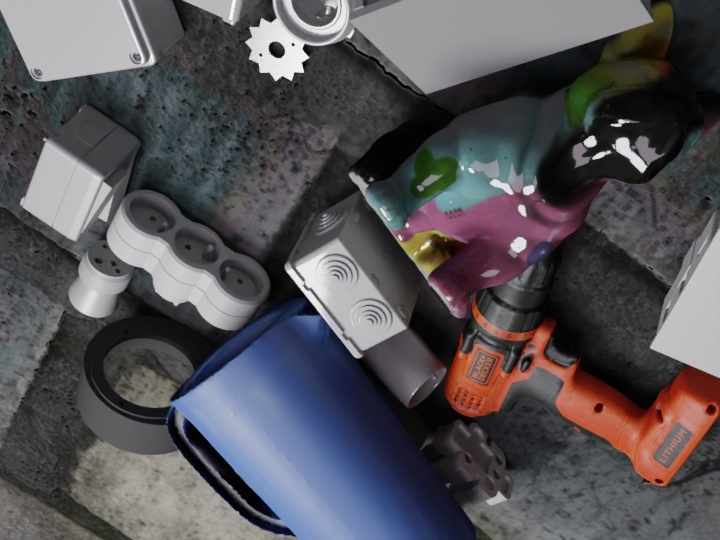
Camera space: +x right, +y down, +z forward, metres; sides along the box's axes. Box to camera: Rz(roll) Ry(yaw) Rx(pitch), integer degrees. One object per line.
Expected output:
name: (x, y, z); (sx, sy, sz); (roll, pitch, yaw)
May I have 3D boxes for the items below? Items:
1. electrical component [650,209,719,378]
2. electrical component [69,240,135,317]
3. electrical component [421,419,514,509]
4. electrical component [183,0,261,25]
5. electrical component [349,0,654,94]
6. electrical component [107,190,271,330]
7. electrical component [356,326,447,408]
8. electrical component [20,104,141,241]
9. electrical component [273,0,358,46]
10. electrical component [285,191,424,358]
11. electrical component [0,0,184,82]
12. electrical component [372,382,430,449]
electrical component: (0.272, -0.012, 0.671); (0.105, 0.060, 0.186); (23, 131, 7)
electrical component: (-0.222, 0.007, 0.924); (0.045, 0.045, 0.055); (33, 131, -1)
electrical component: (0.081, 0.166, 0.895); (0.057, 0.058, 0.078); (-30, 109, 35)
electrical component: (-0.104, -0.213, 0.693); (0.096, 0.061, 0.061); (25, 131, 6)
electrical component: (0.081, -0.169, 0.624); (0.150, 0.061, 0.089); (-13, 152, 32)
electrical component: (-0.146, 0.002, 0.880); (0.138, 0.052, 0.073); (36, 132, -3)
electrical component: (0.027, 0.073, 0.853); (0.077, 0.043, 0.079); (44, 166, 20)
electrical component: (-0.220, -0.070, 0.854); (0.061, 0.061, 0.096); (34, 131, -2)
electrical component: (-0.021, -0.178, 0.684); (0.078, 0.057, 0.058); (19, 130, 10)
electrical component: (0.000, 0.000, 0.778); (0.048, 0.099, 0.099); (-29, 109, 25)
electrical component: (-0.195, -0.195, 0.752); (0.109, 0.056, 0.108); (-2, 123, 26)
electrical component: (0.007, 0.140, 0.918); (0.077, 0.043, 0.079); (34, 131, -3)
